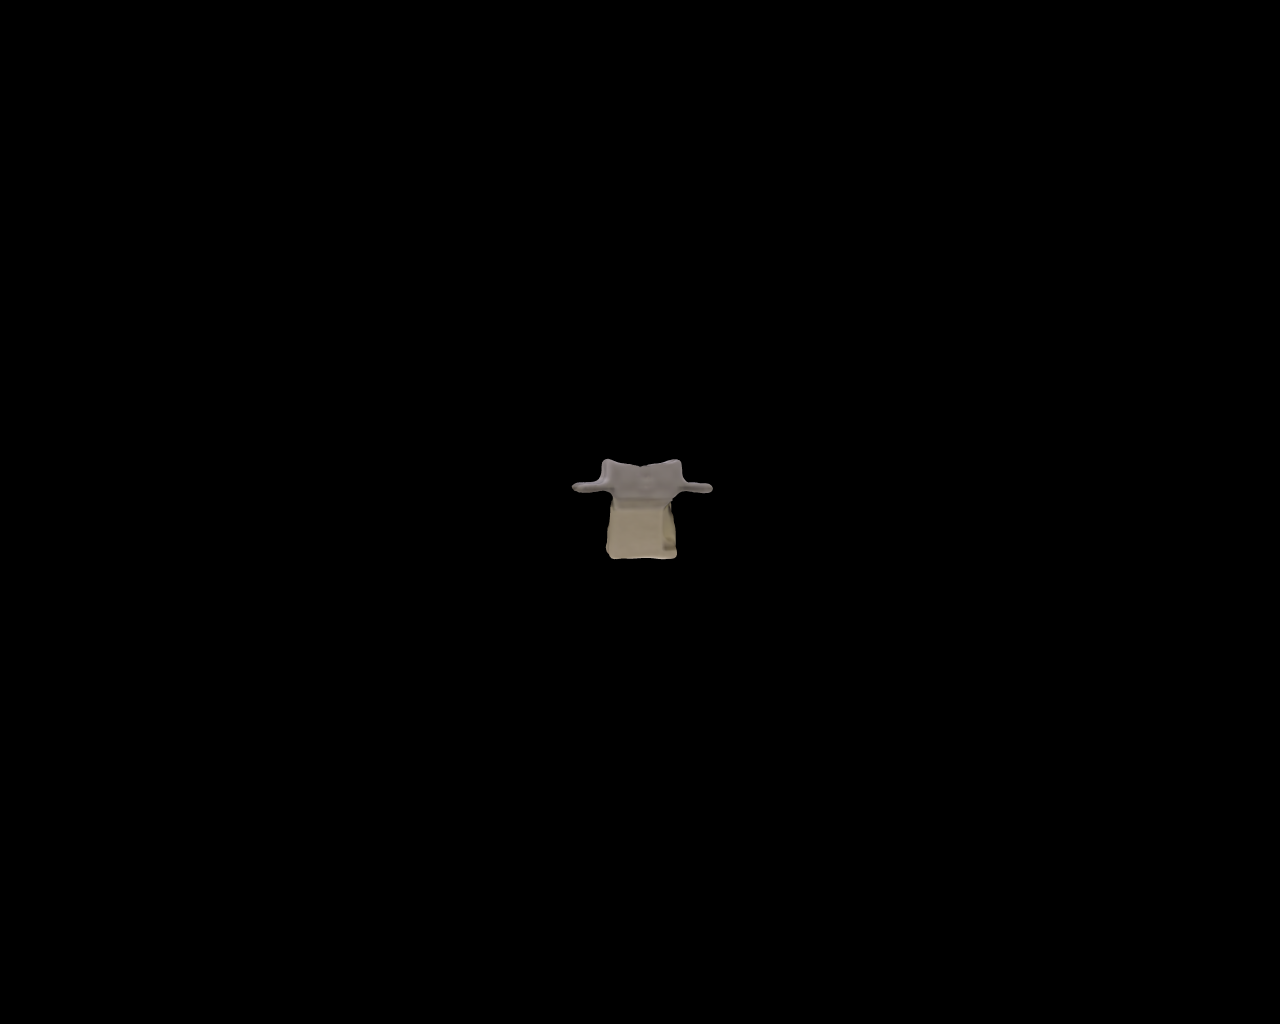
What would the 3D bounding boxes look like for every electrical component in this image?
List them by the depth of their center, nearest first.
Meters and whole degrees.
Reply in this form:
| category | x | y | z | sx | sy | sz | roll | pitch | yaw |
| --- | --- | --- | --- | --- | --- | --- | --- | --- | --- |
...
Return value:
| category | x | y | z | sx | sy | sz | roll | pitch | yaw |
| --- | --- | --- | --- | --- | --- | --- | --- | --- | --- |
| electrical component | 0.001 | -0.003 | 0.650 | 0.081 | 0.063 | 0.042 | 0 | 4 | -7 |
